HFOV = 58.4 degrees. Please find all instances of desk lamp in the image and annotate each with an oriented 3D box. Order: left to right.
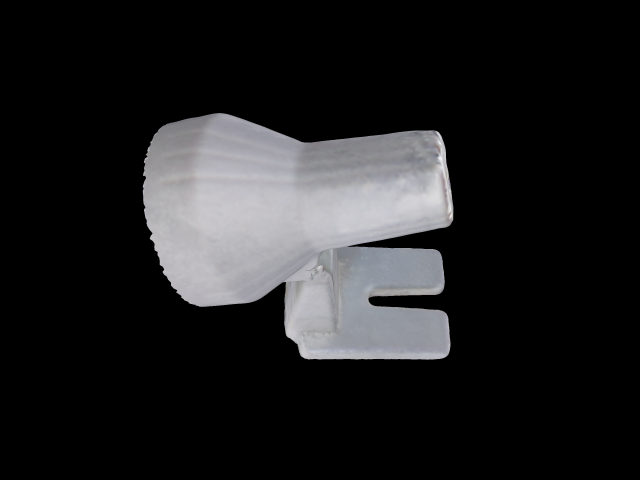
[{"bbox_3d":[0.004,0.001,0.400,0.203,0.213,0.118,0,61,0],"label":"desk lamp"}]
